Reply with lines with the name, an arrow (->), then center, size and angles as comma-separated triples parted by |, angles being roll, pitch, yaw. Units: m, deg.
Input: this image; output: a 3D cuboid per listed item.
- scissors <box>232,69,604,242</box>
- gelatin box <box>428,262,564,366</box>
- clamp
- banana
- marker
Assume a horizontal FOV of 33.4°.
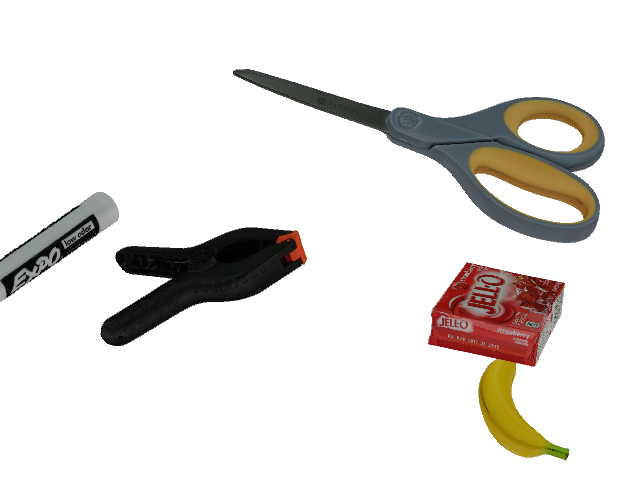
scissors -> 0.062, -0.067, 0.560 | 0.202, 0.096, 0.016 | 32, -33, 17
gelatin box -> 0.122, 0.049, 0.732 | 0.073, 0.030, 0.089 | 12, 24, 21
clamp -> -0.098, 0.033, 0.857 | 0.172, 0.039, 0.120 | -12, 39, 15
banana -> 0.211, 0.186, 1.193 | 0.069, 0.037, 0.198 | 11, 25, -14
marker -> -0.150, 0.012, 0.536 | 0.020, 0.020, 0.120 | 0, 31, 43
